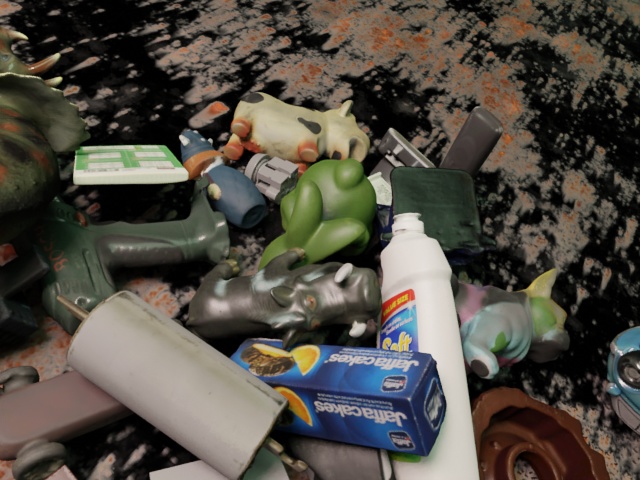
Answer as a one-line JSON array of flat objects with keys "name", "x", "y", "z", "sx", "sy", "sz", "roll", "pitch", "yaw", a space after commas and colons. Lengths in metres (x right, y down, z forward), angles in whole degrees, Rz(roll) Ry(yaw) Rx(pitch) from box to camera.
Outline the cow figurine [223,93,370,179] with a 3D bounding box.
[{"name": "cow figurine", "x": -0.024, "y": -0.151, "z": 0.753, "sx": 0.195, "sy": 0.085, "sz": 0.127, "roll": 15, "pitch": 56, "yaw": -8}]

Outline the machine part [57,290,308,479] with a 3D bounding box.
[{"name": "machine part", "x": -0.114, "y": 0.116, "z": 0.438, "sx": 0.243, "sy": 0.079, "sz": 0.079, "roll": 32, "pitch": 49, "yaw": 6}]

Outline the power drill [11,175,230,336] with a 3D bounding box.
[{"name": "power drill", "x": -0.212, "y": -0.015, "z": 0.573, "sx": 0.207, "sy": 0.086, "sz": 0.232, "roll": -8, "pitch": 49, "yaw": -31}]

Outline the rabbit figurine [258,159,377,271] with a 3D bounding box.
[{"name": "rabbit figurine", "x": -0.001, "y": -0.002, "z": 0.613, "sx": 0.121, "sy": 0.159, "sz": 0.170, "roll": 35, "pitch": 64, "yaw": -4}]

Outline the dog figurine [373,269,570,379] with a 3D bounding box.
[{"name": "dog figurine", "x": 0.193, "y": 0.082, "z": 0.636, "sx": 0.219, "sy": 0.108, "sz": 0.192, "roll": -25, "pitch": 62, "yaw": -39}]

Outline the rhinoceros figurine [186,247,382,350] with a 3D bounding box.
[{"name": "rhinoceros figurine", "x": -0.036, "y": 0.055, "z": 0.510, "sx": 0.190, "sy": 0.073, "sz": 0.112, "roll": -8, "pitch": 11, "yaw": 17}]

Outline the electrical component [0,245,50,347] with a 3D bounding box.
[{"name": "electrical component", "x": -0.290, "y": 0.054, "z": 0.479, "sx": 0.119, "sy": 0.047, "sz": 0.075, "roll": -38, "pitch": 70, "yaw": -10}]

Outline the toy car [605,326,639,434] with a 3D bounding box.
[{"name": "toy car", "x": 0.406, "y": 0.186, "z": 0.630, "sx": 0.109, "sy": 0.102, "sz": 0.162, "roll": -15, "pitch": 49, "yaw": -33}]

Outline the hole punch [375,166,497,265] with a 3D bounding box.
[{"name": "hole punch", "x": 0.130, "y": -0.019, "z": 0.663, "sx": 0.142, "sy": 0.092, "sz": 0.116, "roll": 5, "pitch": 62, "yaw": -12}]

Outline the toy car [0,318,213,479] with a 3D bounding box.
[{"name": "toy car", "x": -0.185, "y": 0.135, "z": 0.478, "sx": 0.202, "sy": 0.053, "sz": 0.089, "roll": -15, "pitch": 52, "yaw": -40}]

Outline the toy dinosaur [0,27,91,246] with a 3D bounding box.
[{"name": "toy dinosaur", "x": -0.295, "y": -0.065, "z": 0.463, "sx": 0.192, "sy": 0.131, "sz": 0.405, "roll": -10, "pitch": 41, "yaw": -23}]

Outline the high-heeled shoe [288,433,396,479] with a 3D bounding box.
[{"name": "high-heeled shoe", "x": 0.041, "y": 0.238, "z": 0.491, "sx": 0.086, "sy": 0.145, "sz": 0.249, "roll": -23, "pitch": 30, "yaw": 6}]

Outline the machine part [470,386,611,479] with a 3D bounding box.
[{"name": "machine part", "x": 0.208, "y": 0.242, "z": 0.544, "sx": 0.179, "sy": 0.056, "sz": 0.179, "roll": 11, "pitch": 51, "yaw": -14}]

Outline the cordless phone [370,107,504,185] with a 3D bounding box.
[{"name": "cordless phone", "x": 0.156, "y": -0.124, "z": 0.729, "sx": 0.089, "sy": 0.184, "sz": 0.147, "roll": -30, "pitch": 68, "yaw": -31}]

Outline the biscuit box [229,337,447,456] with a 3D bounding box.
[{"name": "biscuit box", "x": 0.005, "y": 0.131, "z": 0.469, "sx": 0.203, "sy": 0.062, "sz": 0.059, "roll": -4, "pitch": 25, "yaw": 33}]

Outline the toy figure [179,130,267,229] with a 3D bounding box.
[{"name": "toy figure", "x": -0.129, "y": -0.078, "z": 0.668, "sx": 0.058, "sy": 0.064, "sz": 0.155, "roll": -44, "pitch": 67, "yaw": -1}]
